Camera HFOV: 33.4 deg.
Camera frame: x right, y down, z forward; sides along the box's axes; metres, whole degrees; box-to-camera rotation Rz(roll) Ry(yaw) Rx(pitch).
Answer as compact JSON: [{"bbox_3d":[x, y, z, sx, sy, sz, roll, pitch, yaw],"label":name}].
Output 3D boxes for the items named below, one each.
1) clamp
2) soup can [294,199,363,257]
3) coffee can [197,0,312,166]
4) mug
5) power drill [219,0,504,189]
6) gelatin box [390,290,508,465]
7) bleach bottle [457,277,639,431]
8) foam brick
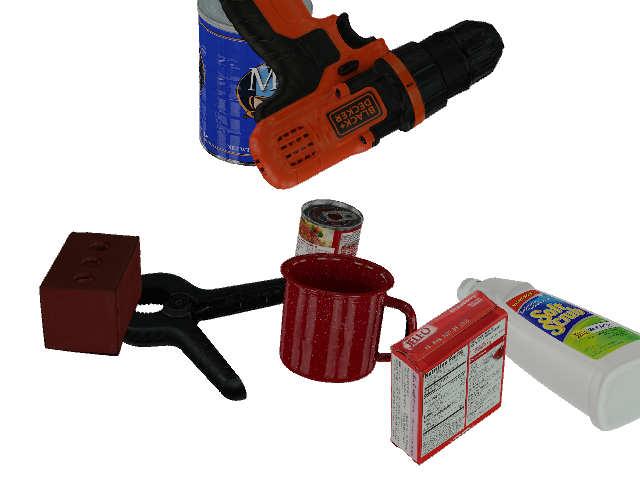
[{"bbox_3d":[-0.132,0.079,1.017,0.210,0.036,0.164,7,37,12],"label":"clamp"},{"bbox_3d":[0.006,0.015,1.166,0.068,0.102,0.068,8,27,-4],"label":"soup can"},{"bbox_3d":[-0.062,-0.155,0.986,0.103,0.140,0.103,3,37,-2],"label":"coffee can"},{"bbox_3d":[0.021,0.066,0.873,0.117,0.081,0.093,10,19,12],"label":"mug"},{"bbox_3d":[0.007,-0.150,0.688,0.184,0.187,0.057,-30,5,-11],"label":"power drill"},{"bbox_3d":[0.077,0.083,0.651,0.073,0.089,0.030,-30,46,-27],"label":"gelatin box"},{"bbox_3d":[0.218,0.094,1.046,0.102,0.068,0.251,-17,27,-28],"label":"bleach bottle"},{"bbox_3d":[-0.158,0.036,0.741,0.053,0.051,0.078,4,29,1],"label":"foam brick"}]
